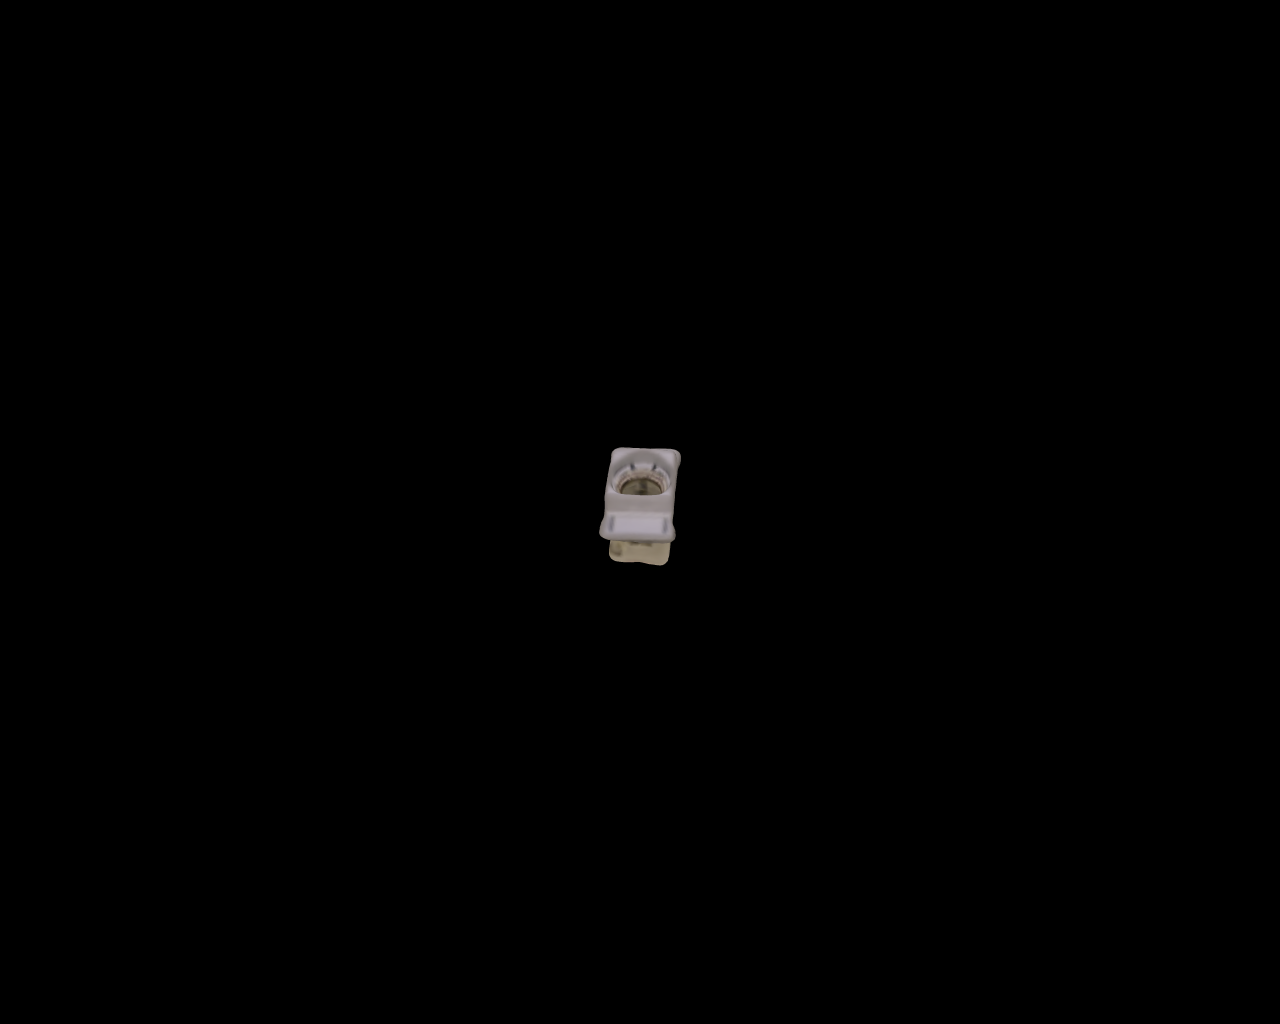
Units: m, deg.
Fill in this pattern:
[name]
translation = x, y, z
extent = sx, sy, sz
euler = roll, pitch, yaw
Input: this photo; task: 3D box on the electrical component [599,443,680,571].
[electrical component]
translation = 0.001, -0.003, 0.650
extent = 0.042, 0.063, 0.081
euler = 4, 44, 4
